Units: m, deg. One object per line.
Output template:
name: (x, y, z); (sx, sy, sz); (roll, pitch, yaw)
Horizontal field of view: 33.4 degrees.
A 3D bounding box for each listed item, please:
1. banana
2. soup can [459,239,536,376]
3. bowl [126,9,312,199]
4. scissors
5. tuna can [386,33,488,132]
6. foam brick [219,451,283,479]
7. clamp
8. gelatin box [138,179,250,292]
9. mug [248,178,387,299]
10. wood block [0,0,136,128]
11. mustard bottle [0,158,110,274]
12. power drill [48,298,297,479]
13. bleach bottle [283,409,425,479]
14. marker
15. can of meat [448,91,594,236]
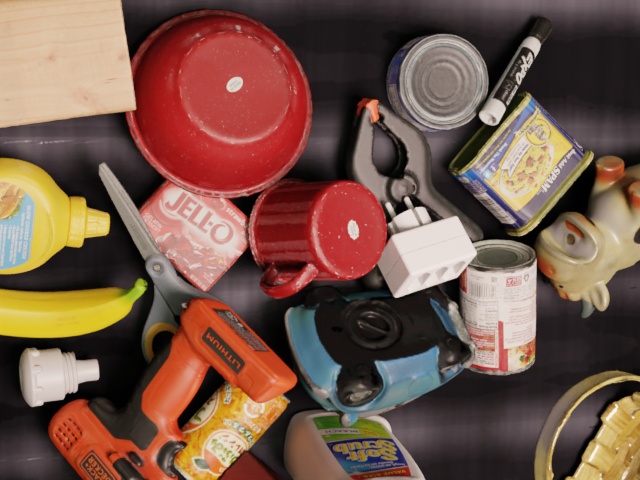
banana: (-0.237, 0.050, 0.857); (0.197, 0.037, 0.070); (0, 132, -7)
soup can: (0.156, 0.059, 0.939); (0.068, 0.068, 0.102); (-9, 113, -13)
bowl: (-0.075, -0.117, 0.867); (0.162, 0.055, 0.162); (3, 82, -18)
scissors: (-0.143, 0.037, 0.880); (0.096, 0.016, 0.201); (-38, 108, 14)
tuna can: (0.104, -0.138, 0.937); (0.086, 0.034, 0.086); (-1, 96, -14)
foam brick: (-0.051, 0.224, 0.903); (0.053, 0.051, 0.078); (-45, 145, -7)
clamp: (0.061, -0.037, 0.934); (0.120, 0.039, 0.171); (-34, 104, -16)
gelatin box: (-0.106, -0.011, 0.898); (0.089, 0.030, 0.073); (44, 84, -14)
mug: (-0.006, 0.001, 0.879); (0.093, 0.082, 0.117); (52, 61, -24)
wood block: (-0.250, -0.130, 0.787); (0.205, 0.091, 0.090); (-10, 104, -16)
mustard bottle: (-0.262, -0.019, 0.837); (0.191, 0.058, 0.096); (4, 119, -18)
power drill: (-0.107, 0.154, 0.847); (0.184, 0.057, 0.188); (44, 98, 16)
bleach bottle: (0.043, 0.196, 0.841); (0.102, 0.251, 0.068); (7, 94, -15)
marker: (0.175, -0.152, 0.944); (0.020, 0.020, 0.121); (38, 67, -15)
can of meat: (0.177, -0.069, 0.951); (0.084, 0.057, 0.102); (43, 84, -12)
